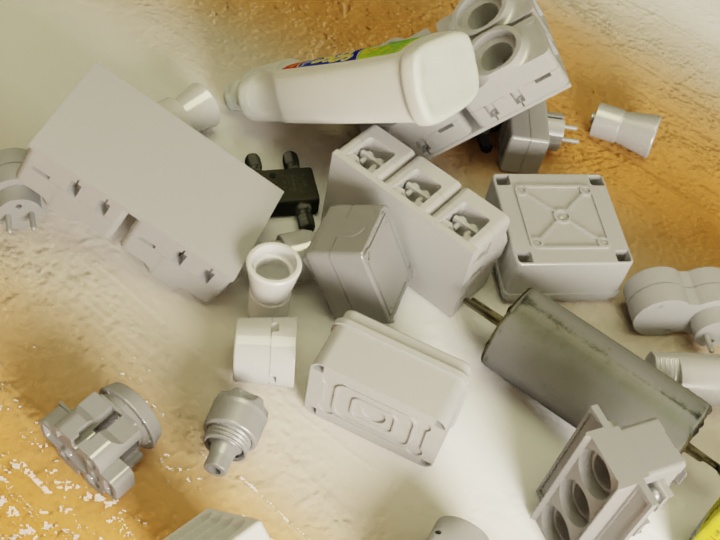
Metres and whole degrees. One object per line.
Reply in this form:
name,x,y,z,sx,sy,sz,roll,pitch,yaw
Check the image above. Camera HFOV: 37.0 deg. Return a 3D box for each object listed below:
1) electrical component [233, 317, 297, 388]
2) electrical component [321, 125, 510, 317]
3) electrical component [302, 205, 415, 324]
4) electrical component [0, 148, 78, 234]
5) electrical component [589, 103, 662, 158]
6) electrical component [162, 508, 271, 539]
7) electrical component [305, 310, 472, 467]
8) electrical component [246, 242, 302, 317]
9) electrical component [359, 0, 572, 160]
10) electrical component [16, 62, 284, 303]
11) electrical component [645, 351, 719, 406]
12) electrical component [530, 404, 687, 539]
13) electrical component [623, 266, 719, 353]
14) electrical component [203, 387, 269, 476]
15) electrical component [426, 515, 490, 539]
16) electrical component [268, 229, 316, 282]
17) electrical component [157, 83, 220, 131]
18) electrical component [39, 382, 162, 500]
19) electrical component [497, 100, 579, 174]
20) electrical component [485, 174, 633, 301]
electrical component,-0.074,0.063,0.838,0.047,0.055,0.055,3,51,-3
electrical component,0.047,-0.045,0.924,0.150,0.089,0.062,37,54,19
electrical component,0.000,0.000,0.886,0.061,0.096,0.061,1,45,26
electrical component,-0.286,-0.059,0.897,0.138,0.052,0.073,-7,53,-17
electrical component,0.263,-0.142,1.075,0.065,0.044,0.044,19,50,11
electrical component,-0.085,0.206,0.713,0.047,0.083,0.075,-32,101,-30
electrical component,0.021,0.089,0.818,0.113,0.078,0.057,24,54,9
electrical component,-0.072,0.014,0.869,0.044,0.065,0.044,5,50,-6
electrical component,0.085,-0.179,0.990,0.186,0.060,0.105,-26,50,19
electrical component,-0.171,-0.068,0.883,0.186,0.060,0.105,35,50,-12
electrical component,0.266,0.089,0.886,0.081,0.043,0.043,3,51,-8
electrical component,0.176,0.157,0.764,0.063,0.121,0.078,-12,55,-23
electrical component,0.302,0.041,0.926,0.138,0.052,0.073,1,51,-10
electrical component,-0.096,0.121,0.793,0.043,0.043,0.062,18,52,4
electrical component,0.072,0.222,0.742,0.079,0.043,0.077,27,52,12
electrical component,-0.063,-0.009,0.904,0.062,0.043,0.043,-12,55,-18
electrical component,-0.164,-0.141,0.991,0.045,0.045,0.055,41,56,21
electrical component,-0.181,0.118,0.771,0.078,0.058,0.057,36,57,18
electrical component,0.177,-0.137,1.049,0.076,0.047,0.083,7,51,-5
electrical component,0.172,-0.030,0.956,0.109,0.056,0.108,-1,52,-11
